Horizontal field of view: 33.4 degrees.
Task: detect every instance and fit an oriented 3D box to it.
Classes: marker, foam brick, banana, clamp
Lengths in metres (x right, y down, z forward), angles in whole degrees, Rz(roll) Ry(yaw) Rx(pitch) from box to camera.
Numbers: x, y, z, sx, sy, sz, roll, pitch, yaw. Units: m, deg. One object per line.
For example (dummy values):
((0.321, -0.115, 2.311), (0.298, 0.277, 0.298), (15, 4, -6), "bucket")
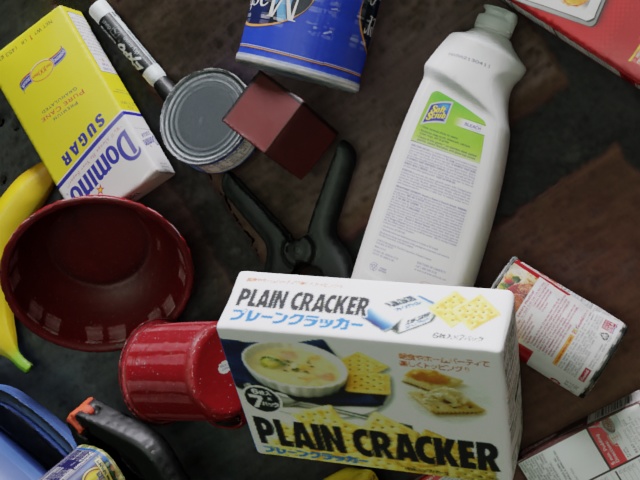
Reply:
((-0.162, -0.164, 0.947), (0.020, 0.020, 0.121), (-43, 80, 14), "marker")
((-0.031, -0.091, 0.857), (0.053, 0.078, 0.051), (38, 93, 26), "foam brick")
((-0.285, 0.021, 0.986), (0.069, 0.037, 0.198), (8, 96, 0), "banana")
((-0.126, 0.214, 0.894), (0.165, 0.036, 0.210), (-34, 96, 39), "clamp")
((-0.006, 0.001, 0.895), (0.120, 0.039, 0.171), (-23, 82, 22), "clamp")

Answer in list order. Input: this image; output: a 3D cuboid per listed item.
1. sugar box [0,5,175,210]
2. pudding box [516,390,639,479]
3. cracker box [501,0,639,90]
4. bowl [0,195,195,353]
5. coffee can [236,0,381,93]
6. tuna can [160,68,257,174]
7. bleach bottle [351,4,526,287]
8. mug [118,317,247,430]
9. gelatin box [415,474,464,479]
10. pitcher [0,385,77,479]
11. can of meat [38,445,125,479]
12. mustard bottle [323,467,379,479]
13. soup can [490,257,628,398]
((-0.214, -0.109, 0.951), (0.093, 0.048, 0.176), (-34, 81, 15), "sugar box")
((0.223, 0.183, 0.829), (0.114, 0.039, 0.090), (-32, 84, 18), "pudding box")
((0.211, -0.232, 0.801), (0.214, 0.072, 0.164), (37, 101, 14), "cracker box")
((-0.190, 0.019, 0.920), (0.162, 0.055, 0.162), (-4, 123, -7), "bowl")
((-0.001, -0.198, 0.852), (0.103, 0.102, 0.140), (16, 96, 16), "coffee can")
((-0.091, -0.100, 0.909), (0.086, 0.033, 0.086), (-6, 75, 21), "tuna can")
((0.108, -0.059, 0.845), (0.102, 0.068, 0.251), (21, 95, 11), "bleach bottle")
((-0.101, 0.118, 0.894), (0.082, 0.093, 0.117), (-7, 127, 40), "mug")
((0.111, 0.229, 0.870), (0.073, 0.030, 0.089), (-36, 81, 14), "gelatin box")
((-0.322, 0.205, 0.958), (0.243, 0.149, 0.145), (38, 145, 16), "pitcher")
((-0.197, 0.231, 0.870), (0.058, 0.083, 0.102), (-2, 116, 40), "can of meat")
((0.039, 0.287, 0.859), (0.058, 0.096, 0.191), (-10, 108, 52), "mustard bottle")
((0.176, 0.067, 0.824), (0.102, 0.068, 0.068), (32, 101, 13), "soup can")
